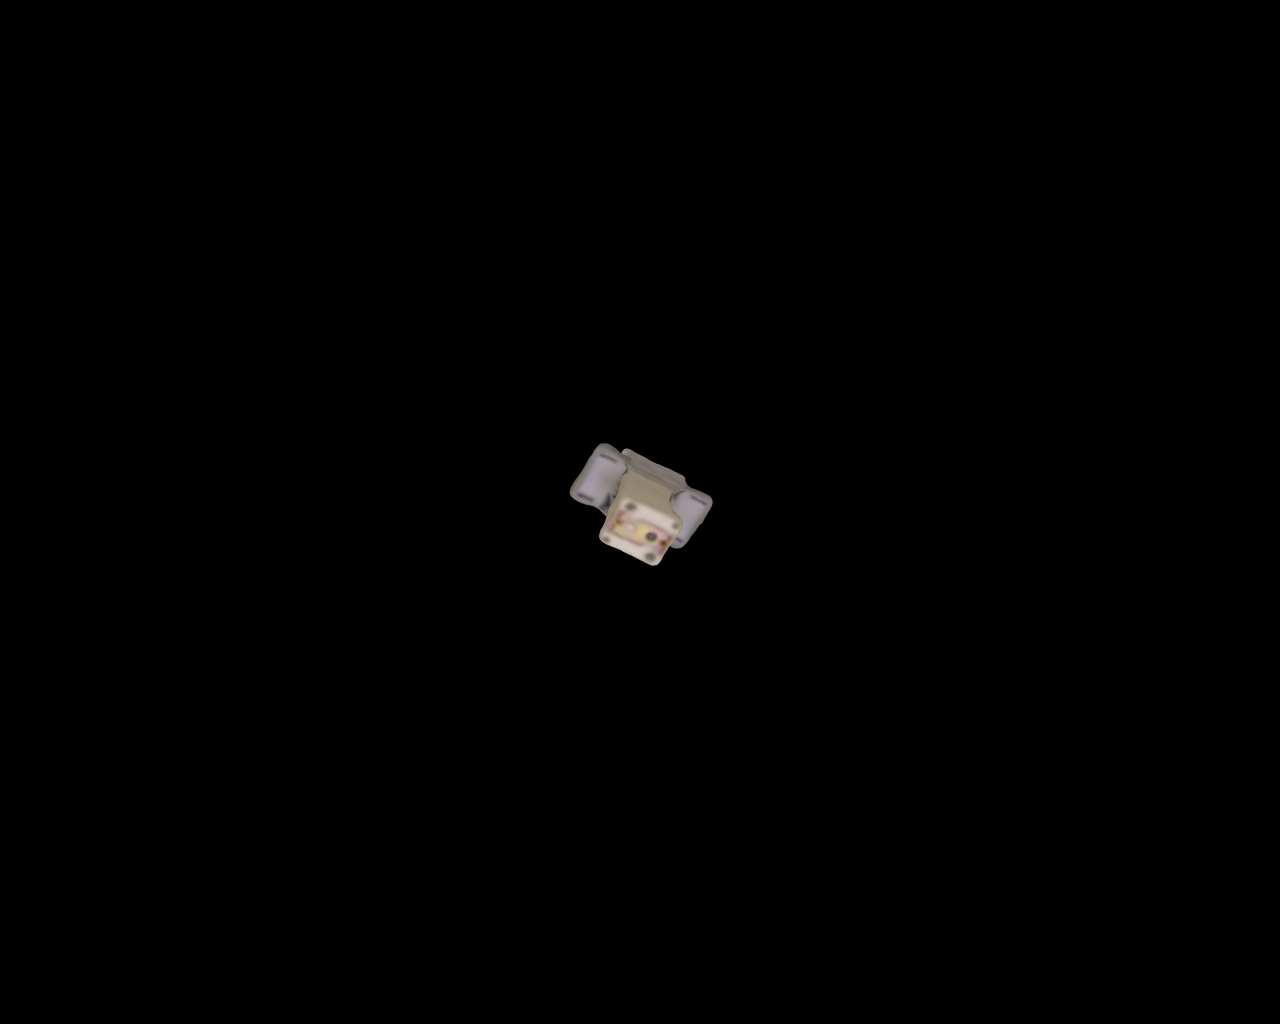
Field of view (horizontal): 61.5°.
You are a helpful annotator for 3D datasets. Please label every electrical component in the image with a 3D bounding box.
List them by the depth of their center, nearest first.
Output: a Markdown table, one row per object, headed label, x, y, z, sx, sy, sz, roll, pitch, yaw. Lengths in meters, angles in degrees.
| label | x | y | z | sx | sy | sz | roll | pitch | yaw |
| --- | --- | --- | --- | --- | --- | --- | --- | --- | --- |
| electrical component | 0.001 | -0.003 | 0.650 | 0.081 | 0.042 | 0.064 | 25 | 27 | -14 |
